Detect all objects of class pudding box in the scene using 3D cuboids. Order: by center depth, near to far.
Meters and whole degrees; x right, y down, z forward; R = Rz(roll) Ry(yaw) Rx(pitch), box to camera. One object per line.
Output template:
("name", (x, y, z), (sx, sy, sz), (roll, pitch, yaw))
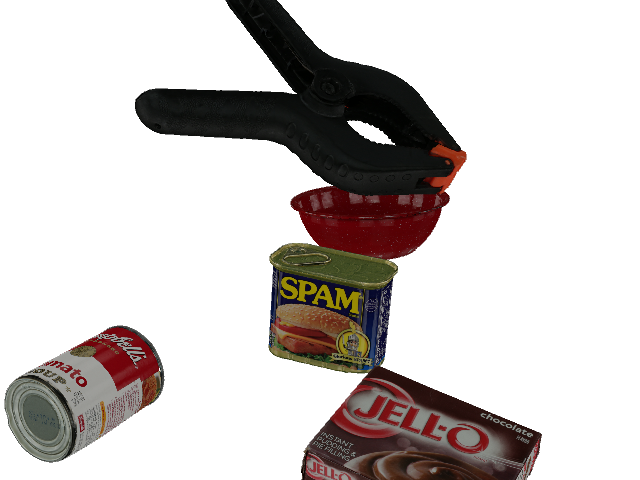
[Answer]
("pudding box", (0.059, 0.127, 0.616), (0.114, 0.039, 0.089), (22, 37, 20))

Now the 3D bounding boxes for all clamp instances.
("clamp", (-0.009, -0.067, 0.566), (0.171, 0.120, 0.039), (33, -28, 8))

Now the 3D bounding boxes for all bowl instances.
("bowl", (0.051, -0.017, 1.083), (0.162, 0.055, 0.162), (-3, 14, 0))

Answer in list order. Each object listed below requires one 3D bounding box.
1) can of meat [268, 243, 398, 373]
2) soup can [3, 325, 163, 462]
("can of meat", (0.008, 0.056, 0.874), (0.102, 0.084, 0.057), (11, 22, 18))
("soup can", (-0.174, 0.112, 0.789), (0.069, 0.068, 0.102), (0, 16, 31))
